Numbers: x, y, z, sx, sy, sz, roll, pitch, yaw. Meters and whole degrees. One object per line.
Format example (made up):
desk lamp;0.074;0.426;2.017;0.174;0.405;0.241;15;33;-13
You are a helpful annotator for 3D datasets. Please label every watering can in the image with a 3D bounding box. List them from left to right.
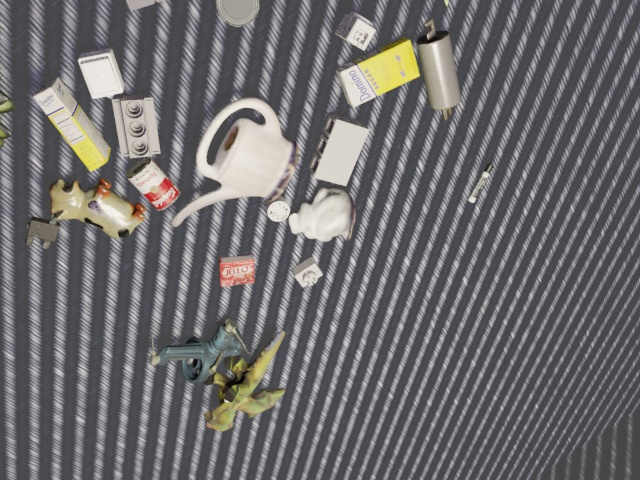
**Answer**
watering can;-0.184;-0.151;1.174;0.223;0.106;0.343;22;108;-28

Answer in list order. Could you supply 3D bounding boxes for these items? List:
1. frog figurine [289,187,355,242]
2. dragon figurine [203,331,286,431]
frog figurine;0.004;-0.065;1.284;0.159;0.122;0.138;3;84;-10
dragon figurine;-0.197;0.433;1.515;0.408;0.124;0.239;-39;140;8
